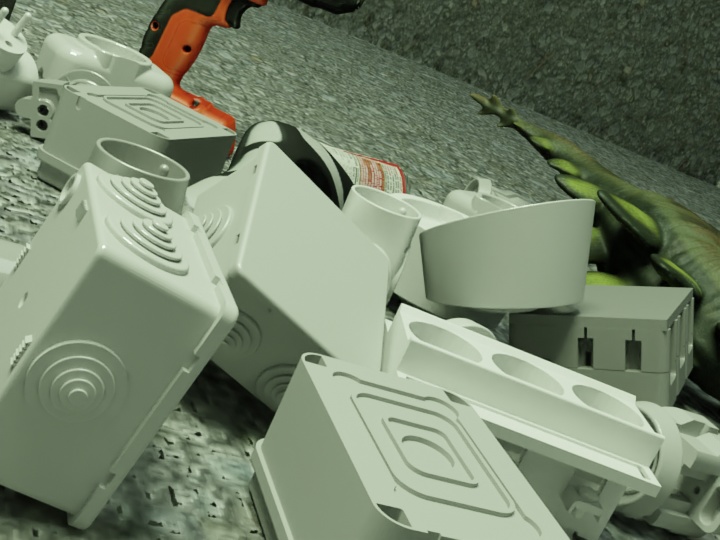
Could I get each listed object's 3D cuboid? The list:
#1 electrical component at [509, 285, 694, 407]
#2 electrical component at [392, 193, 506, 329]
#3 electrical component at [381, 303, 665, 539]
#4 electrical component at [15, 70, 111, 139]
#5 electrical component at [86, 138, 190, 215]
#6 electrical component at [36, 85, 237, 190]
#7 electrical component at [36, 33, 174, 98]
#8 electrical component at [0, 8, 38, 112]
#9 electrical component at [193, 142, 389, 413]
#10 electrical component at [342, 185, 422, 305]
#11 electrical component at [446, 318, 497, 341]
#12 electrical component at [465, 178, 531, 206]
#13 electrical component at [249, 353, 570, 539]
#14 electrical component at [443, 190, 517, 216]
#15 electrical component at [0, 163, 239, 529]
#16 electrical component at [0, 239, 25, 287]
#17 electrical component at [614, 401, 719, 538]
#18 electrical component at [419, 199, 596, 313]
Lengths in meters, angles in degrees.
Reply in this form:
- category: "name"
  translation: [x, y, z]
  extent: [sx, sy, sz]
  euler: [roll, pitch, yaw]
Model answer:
- category: "electrical component"
  translation: [0.154, 0.049, 0.667]
  extent: [0.089, 0.061, 0.150]
  euler: [2, 6, 22]
- category: "electrical component"
  translation: [0.056, -0.001, 0.719]
  extent: [0.108, 0.060, 0.108]
  euler: [23, 15, -7]
- category: "electrical component"
  translation: [0.063, 0.071, 0.484]
  extent: [0.121, 0.063, 0.078]
  euler: [22, 15, -10]
- category: "electrical component"
  translation: [-0.192, -0.110, 0.730]
  extent: [0.066, 0.048, 0.055]
  euler: [8, 16, 0]
- category: "electrical component"
  translation: [-0.104, -0.008, 0.467]
  extent: [0.044, 0.077, 0.079]
  euler: [16, 17, -28]
- category: "electrical component"
  translation: [-0.138, -0.073, 0.673]
  extent: [0.078, 0.057, 0.113]
  euler: [28, 15, 12]
- category: "electrical component"
  translation: [-0.192, -0.138, 0.804]
  extent: [0.095, 0.059, 0.054]
  euler: [12, 19, -38]
- category: "electrical component"
  translation: [-0.244, -0.140, 0.700]
  extent: [0.043, 0.079, 0.077]
  euler: [56, 26, 17]
- category: "electrical component"
  translation: [-0.035, 0.008, 0.473]
  extent: [0.100, 0.048, 0.099]
  euler: [44, 32, -29]
- category: "electrical component"
  translation: [0.000, 0.000, 0.600]
  extent: [0.044, 0.077, 0.079]
  euler: [23, 16, -3]
- category: "electrical component"
  translation: [0.057, 0.057, 0.558]
  extent: [0.066, 0.048, 0.055]
  euler: [15, 25, -32]
- category: "electrical component"
  translation: [0.122, -0.050, 0.997]
  extent: [0.057, 0.058, 0.078]
  euler: [24, 15, -13]
- category: "electrical component"
  translation: [0.012, 0.085, 0.371]
  extent: [0.078, 0.057, 0.113]
  euler: [18, 17, -23]
- category: "electrical component"
  translation: [0.110, -0.026, 0.890]
  extent: [0.095, 0.059, 0.054]
  euler: [33, 17, 28]
- category: "electrical component"
  translation: [-0.091, 0.020, 0.356]
  extent: [0.048, 0.099, 0.099]
  euler: [32, 11, -27]
- category: "electrical component"
  translation: [-0.138, 0.011, 0.419]
  extent: [0.062, 0.043, 0.043]
  euler: [17, 17, -29]
- category: "electrical component"
  translation: [0.151, 0.098, 0.541]
  extent: [0.057, 0.058, 0.078]
  euler: [19, 16, -31]
- category: "electrical component"
  translation: [0.083, -0.010, 0.612]
  extent: [0.099, 0.064, 0.099]
  euler: [0, 6, 0]
